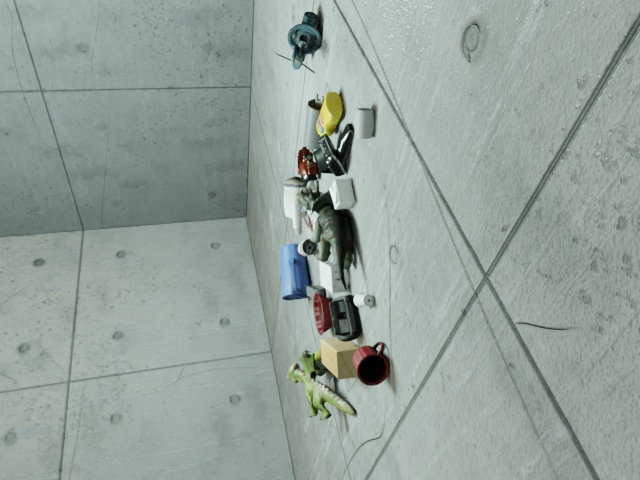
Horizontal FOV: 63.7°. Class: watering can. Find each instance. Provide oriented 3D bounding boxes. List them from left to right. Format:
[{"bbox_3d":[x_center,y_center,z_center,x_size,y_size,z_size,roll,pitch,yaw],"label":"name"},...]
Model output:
[{"bbox_3d":[-0.095,-0.148,2.145,0.351,0.104,0.222,-116,24,-75],"label":"watering can"}]

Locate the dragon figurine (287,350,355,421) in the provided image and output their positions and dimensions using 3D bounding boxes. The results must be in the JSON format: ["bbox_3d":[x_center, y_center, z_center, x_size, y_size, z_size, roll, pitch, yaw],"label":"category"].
[{"bbox_3d":[-0.013,0.532,1.934,0.405,0.123,0.243,-26,89,57],"label":"dragon figurine"}]

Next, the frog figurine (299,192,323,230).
[{"bbox_3d":[0.006,-0.094,1.864,0.160,0.125,0.134,44,145,9],"label":"frog figurine"}]
